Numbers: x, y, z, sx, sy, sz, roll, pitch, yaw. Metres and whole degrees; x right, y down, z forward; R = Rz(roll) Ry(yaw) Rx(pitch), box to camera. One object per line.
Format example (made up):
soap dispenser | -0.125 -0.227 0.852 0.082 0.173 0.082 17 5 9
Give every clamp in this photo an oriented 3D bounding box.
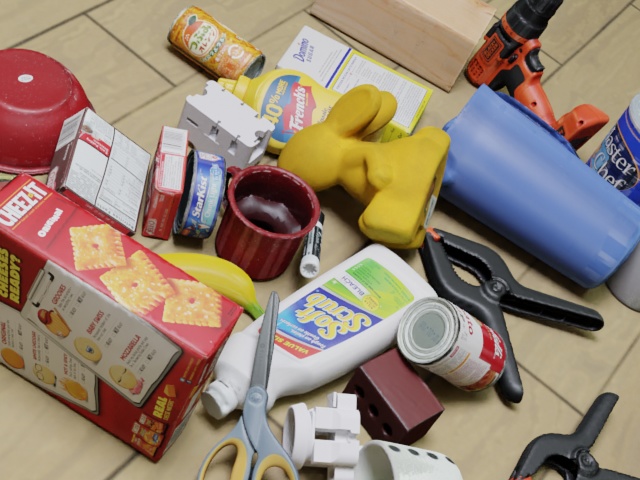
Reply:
clamp | 0.250 0.209 1.031 0.171 0.039 0.120 -2 51 -24
clamp | 0.179 0.068 1.121 0.210 0.036 0.164 38 50 14

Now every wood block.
wood block | 0.105 -0.291 1.358 0.206 0.090 0.090 30 47 2

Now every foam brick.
foam brick | 0.067 0.150 0.993 0.051 0.053 0.078 -22 62 -35

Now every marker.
marker | -0.007 0.001 1.087 0.020 0.020 0.121 20 27 -7

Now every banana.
banana | -0.143 0.043 1.004 0.197 0.037 0.069 2 49 -21

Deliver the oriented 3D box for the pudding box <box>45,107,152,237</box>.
pudding box | -0.215 -0.061 1.038 0.090 0.039 0.113 39 40 -33

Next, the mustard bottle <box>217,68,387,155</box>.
mustard bottle | -0.025 -0.137 1.184 0.191 0.058 0.096 21 78 -4

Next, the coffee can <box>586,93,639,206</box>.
coffee can | 0.380 -0.092 1.271 0.102 0.140 0.103 12 48 -14

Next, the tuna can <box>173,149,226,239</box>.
tuna can | -0.119 -0.045 1.056 0.033 0.086 0.086 11 48 -16

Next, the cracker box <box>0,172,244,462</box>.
cracker box | -0.186 0.066 0.880 0.214 0.164 0.072 32 44 5

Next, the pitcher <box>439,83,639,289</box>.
pitcher | 0.241 -0.062 1.198 0.243 0.149 0.145 36 4 4

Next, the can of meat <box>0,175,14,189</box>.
can of meat | -0.303 -0.013 0.971 0.102 0.058 0.084 3 49 -21

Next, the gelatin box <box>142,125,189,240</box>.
gelatin box | -0.155 -0.057 1.059 0.030 0.073 0.089 11 49 -14

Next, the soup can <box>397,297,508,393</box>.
soup can | 0.126 0.100 1.020 0.102 0.069 0.068 32 33 -48

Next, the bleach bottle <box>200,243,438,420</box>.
bleach bottle | -0.004 0.097 1.002 0.103 0.068 0.250 43 51 19

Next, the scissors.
scissors | -0.039 0.150 0.909 0.096 0.016 0.201 22 74 11

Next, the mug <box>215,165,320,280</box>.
mug | -0.064 -0.022 1.063 0.093 0.082 0.117 -28 67 -38

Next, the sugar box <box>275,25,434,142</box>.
sugar box | 0.038 -0.179 1.265 0.176 0.048 0.093 26 47 4

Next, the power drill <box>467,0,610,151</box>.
power drill | 0.273 -0.200 1.301 0.057 0.185 0.188 -15 68 -31

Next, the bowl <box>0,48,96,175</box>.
bowl | -0.302 -0.143 1.083 0.162 0.055 0.162 12 48 -14
